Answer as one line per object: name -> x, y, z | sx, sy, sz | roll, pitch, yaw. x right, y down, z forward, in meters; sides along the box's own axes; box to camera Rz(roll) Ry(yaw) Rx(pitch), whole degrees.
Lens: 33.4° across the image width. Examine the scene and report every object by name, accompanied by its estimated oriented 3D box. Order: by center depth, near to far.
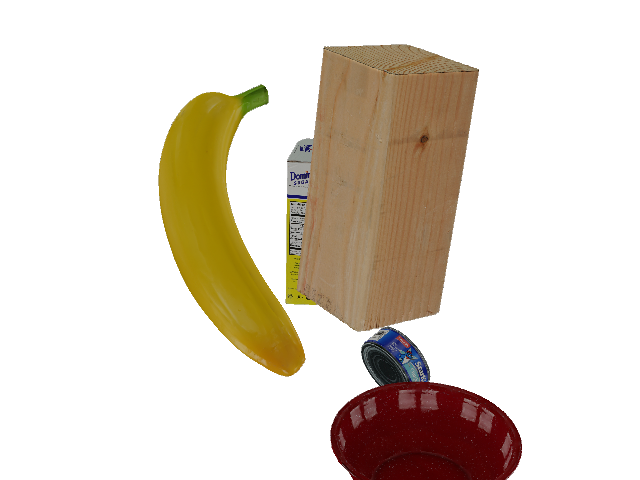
banana -> -0.053, -0.015, 0.586 | 0.069, 0.198, 0.037 | -5, -33, -6
wood block -> 0.051, -0.044, 0.852 | 0.090, 0.206, 0.090 | -9, 27, -36
bowl -> 0.089, 0.188, 0.914 | 0.162, 0.055, 0.162 | 0, 28, 0
sugar box -> -0.014, -0.022, 1.240 | 0.048, 0.176, 0.093 | 2, 21, 8
tuna can -> 0.088, 0.147, 1.271 | 0.033, 0.086, 0.086 | -36, 17, -26
